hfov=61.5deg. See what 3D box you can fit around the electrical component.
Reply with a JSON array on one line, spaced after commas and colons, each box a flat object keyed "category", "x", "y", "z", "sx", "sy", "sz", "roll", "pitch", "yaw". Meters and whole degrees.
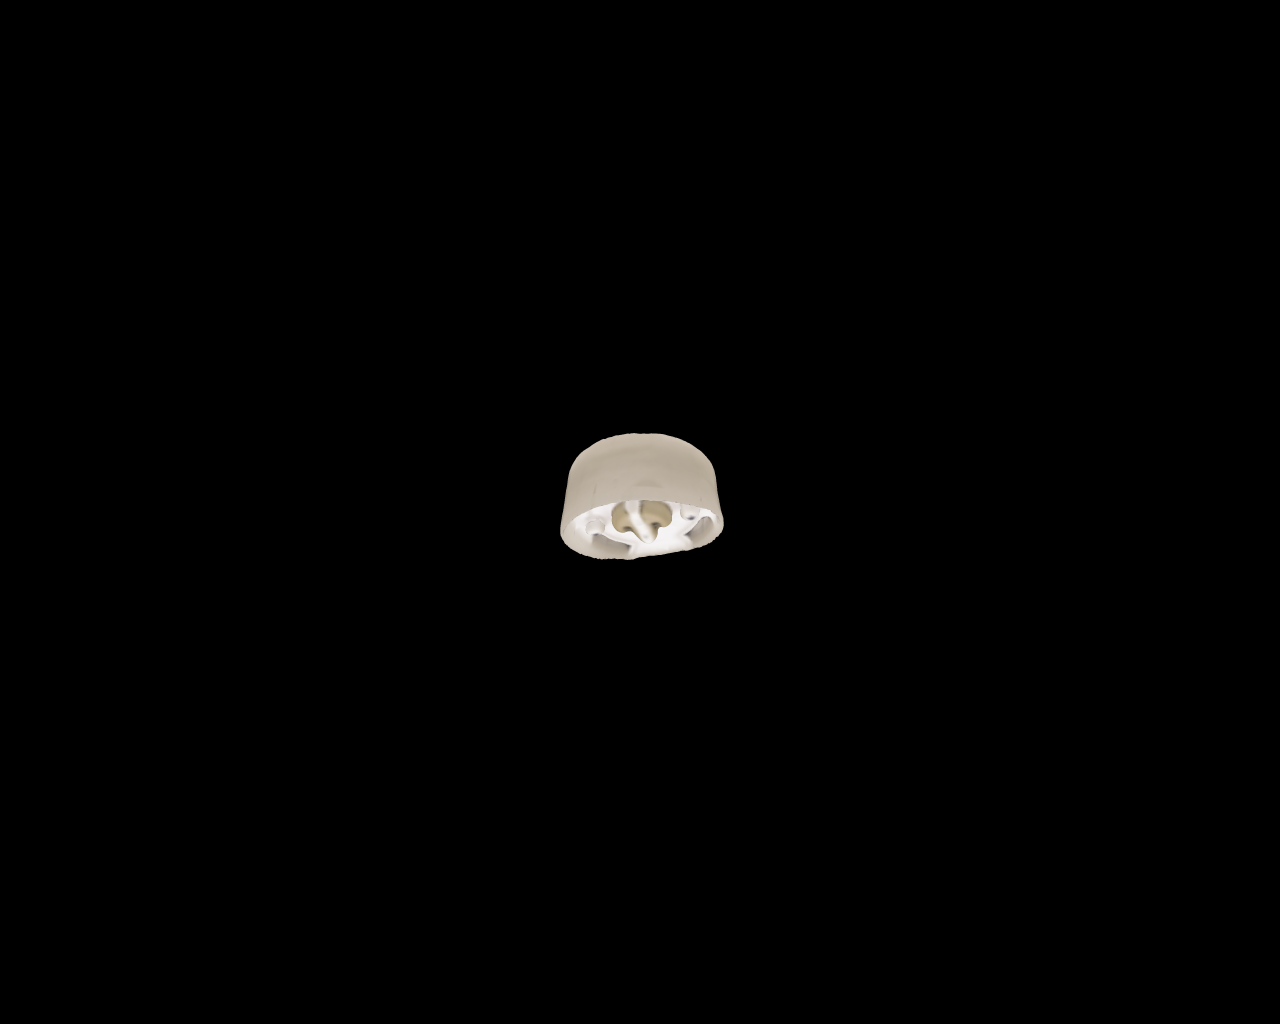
[{"category": "electrical component", "x": 0.001, "y": -0.003, "z": 0.650, "sx": 0.099, "sy": 0.064, "sz": 0.099, "roll": 0, "pitch": -35, "yaw": 0}]
